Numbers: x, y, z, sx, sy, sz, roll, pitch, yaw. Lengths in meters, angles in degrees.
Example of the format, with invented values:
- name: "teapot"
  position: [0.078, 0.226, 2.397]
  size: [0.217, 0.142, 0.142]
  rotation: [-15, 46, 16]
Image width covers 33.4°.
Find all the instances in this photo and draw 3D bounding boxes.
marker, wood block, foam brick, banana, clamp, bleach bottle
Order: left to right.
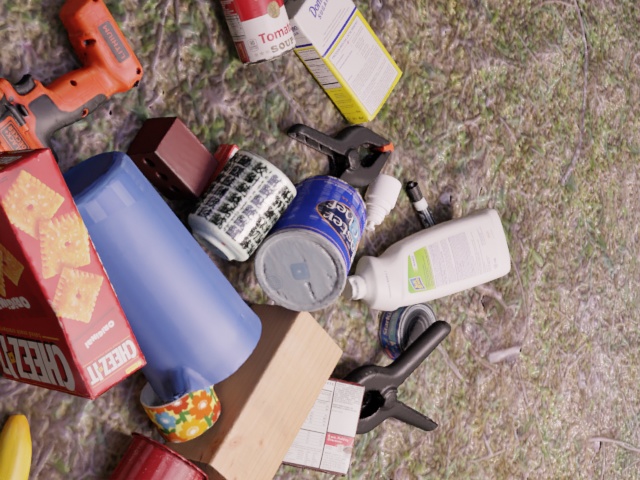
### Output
- name: "banana"
  position: [-0.319, 0.256, 0.986]
  size: [0.197, 0.037, 0.069]
  rotation: [-54, 126, -30]
- name: "foam brick"
  position: [-0.156, -0.086, 1.132]
  size: [0.078, 0.053, 0.051]
  rotation: [48, 59, -34]
- name: "wood block"
  position: [-0.073, 0.180, 1.195]
  size: [0.090, 0.091, 0.206]
  rotation: [50, 57, -34]
- name: "clamp"
  position: [0.024, -0.106, 1.324]
  size: [0.171, 0.039, 0.120]
  rotation: [-34, 120, -43]
- name: "clamp"
  position: [0.086, 0.187, 1.369]
  size: [0.209, 0.036, 0.165]
  rotation: [-5, 113, -37]
- name: "bleach bottle"
  position: [0.134, 0.029, 1.403]
  size: [0.250, 0.068, 0.102]
  rotation: [-13, 87, -32]
- name: "marker"
  position: [0.146, -0.030, 1.461]
  size: [0.020, 0.020, 0.121]
  rotation: [-48, 123, -33]

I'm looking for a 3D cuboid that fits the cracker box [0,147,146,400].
- name: "cracker box"
  position: [-0.263, 0.029, 0.948]
  size: [0.072, 0.164, 0.213]
  rotation: [-34, 114, -37]

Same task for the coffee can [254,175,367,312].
- name: "coffee can"
  position: [-0.008, 0.001, 1.210]
  size: [0.140, 0.103, 0.103]
  rotation: [-66, 137, -58]

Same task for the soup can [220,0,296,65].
- name: "soup can"
  position: [-0.073, -0.256, 1.201]
  size: [0.068, 0.069, 0.102]
  rotation: [-35, 116, -39]

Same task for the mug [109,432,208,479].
- name: "mug"
  position: [-0.174, 0.261, 1.106]
  size: [0.081, 0.093, 0.117]
  rotation: [-59, 164, -20]

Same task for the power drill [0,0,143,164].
- name: "power drill"
  position: [-0.270, -0.156, 1.014]
  size: [0.187, 0.057, 0.184]
  rotation: [-48, 126, -30]

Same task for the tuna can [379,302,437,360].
- name: "tuna can"
  position: [0.119, 0.122, 1.427]
  size: [0.085, 0.034, 0.086]
  rotation: [-2, 93, -45]

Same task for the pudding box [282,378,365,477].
- name: "pudding box"
  position: [-0.002, 0.220, 1.279]
  size: [0.090, 0.039, 0.113]
  rotation: [14, 78, -12]

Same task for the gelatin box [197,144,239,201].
- name: "gelatin box"
  position: [-0.096, -0.054, 1.209]
  size: [0.089, 0.030, 0.073]
  rotation: [45, 62, -36]

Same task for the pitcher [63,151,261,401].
- name: "pitcher"
  position: [-0.173, 0.029, 1.078]
  size: [0.145, 0.149, 0.242]
  rotation: [-42, 117, -19]

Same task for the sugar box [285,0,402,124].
- name: "sugar box"
  position: [0.024, -0.236, 1.316]
  size: [0.176, 0.048, 0.093]
  rotation: [49, 58, -30]
